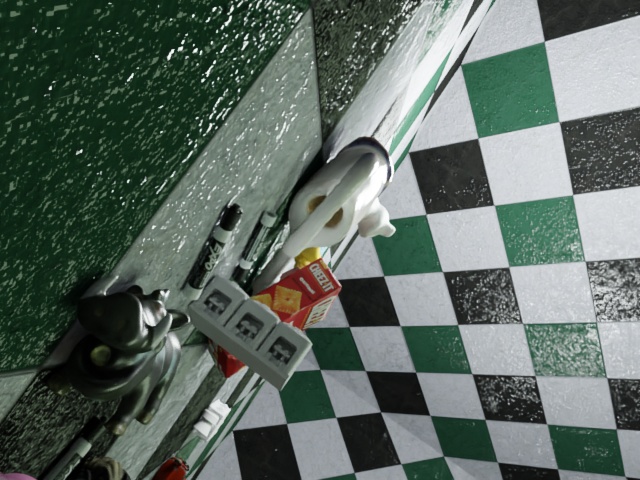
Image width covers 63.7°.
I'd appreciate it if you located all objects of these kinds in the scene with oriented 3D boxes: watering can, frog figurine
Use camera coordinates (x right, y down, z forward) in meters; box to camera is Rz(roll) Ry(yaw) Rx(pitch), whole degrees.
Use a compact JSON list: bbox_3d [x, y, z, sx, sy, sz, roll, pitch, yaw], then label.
[{"bbox_3d":[0.003,-0.043,0.848,0.229,0.104,0.341,-48,-178,-42],"label":"watering can"},{"bbox_3d":[0.089,-0.072,1.029,0.122,0.160,0.138,-59,172,11],"label":"frog figurine"}]
